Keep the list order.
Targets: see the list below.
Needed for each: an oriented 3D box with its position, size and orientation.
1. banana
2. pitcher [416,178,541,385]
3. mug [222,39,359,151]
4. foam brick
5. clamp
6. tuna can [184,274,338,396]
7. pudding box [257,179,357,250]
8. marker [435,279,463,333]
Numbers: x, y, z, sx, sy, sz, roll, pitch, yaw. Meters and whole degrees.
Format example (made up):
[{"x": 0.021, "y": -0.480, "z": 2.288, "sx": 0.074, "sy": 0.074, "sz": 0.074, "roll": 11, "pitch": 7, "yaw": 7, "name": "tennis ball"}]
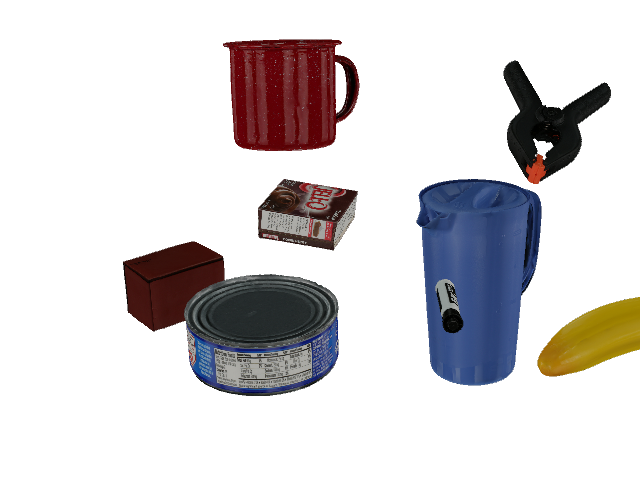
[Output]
[{"x": 0.249, "y": 0.066, "z": 0.766, "sx": 0.197, "sy": 0.037, "sz": 0.069, "roll": -1, "pitch": 33, "yaw": -2, "name": "banana"}, {"x": 0.199, "y": 0.049, "z": 1.332, "sx": 0.149, "sy": 0.243, "sz": 0.145, "roll": 1, "pitch": 21, "yaw": 10, "name": "pitcher"}, {"x": -0.019, "y": -0.117, "z": 0.848, "sx": 0.117, "sy": 0.081, "sz": 0.093, "roll": -10, "pitch": 16, "yaw": -35, "name": "mug"}, {"x": -0.132, "y": 0.040, "z": 0.971, "sx": 0.078, "sy": 0.051, "sz": 0.053, "roll": -18, "pitch": 27, "yaw": -32, "name": "foam brick"}, {"x": 0.238, "y": -0.133, "z": 1.161, "sx": 0.120, "sy": 0.039, "sz": 0.171, "roll": 18, "pitch": 48, "yaw": 18, "name": "clamp"}, {"x": -0.032, "y": 0.052, "z": 0.597, "sx": 0.086, "sy": 0.034, "sz": 0.086, "roll": -2, "pitch": 23, "yaw": 1, "name": "tuna can"}, {"x": -0.013, "y": -0.030, "z": 1.191, "sx": 0.090, "sy": 0.039, "sz": 0.113, "roll": 9, "pitch": 24, "yaw": 11, "name": "pudding box"}, {"x": 0.121, "y": 0.061, "z": 1.003, "sx": 0.020, "sy": 0.020, "sz": 0.121, "roll": 0, "pitch": 14, "yaw": 3, "name": "marker"}]
